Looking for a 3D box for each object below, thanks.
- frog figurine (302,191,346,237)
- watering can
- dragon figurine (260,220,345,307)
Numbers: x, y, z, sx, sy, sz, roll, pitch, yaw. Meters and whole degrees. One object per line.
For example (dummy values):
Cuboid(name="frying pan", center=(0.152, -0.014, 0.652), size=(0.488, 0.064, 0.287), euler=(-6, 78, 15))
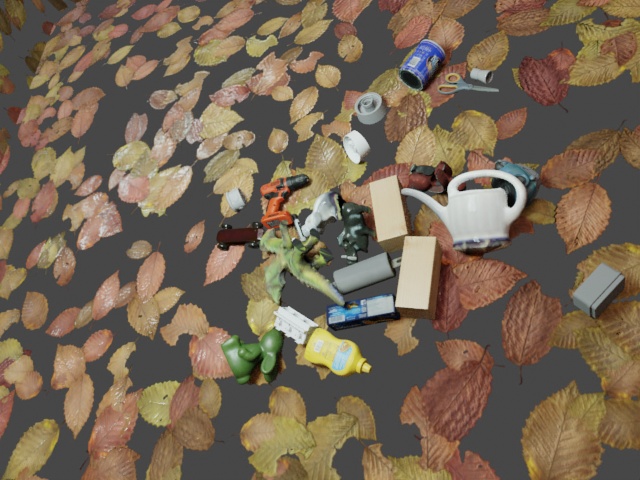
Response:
Cuboid(name="frog figurine", center=(0.005, -0.082, 1.631), size=(0.158, 0.121, 0.140), euler=(-21, 22, 25))
Cuboid(name="watering can", center=(0.391, -0.072, 1.415), size=(0.346, 0.225, 0.104), euler=(-7, -7, 34))
Cuboid(name="dragon figurine", center=(-0.081, 0.098, 1.561), size=(0.122, 0.418, 0.238), euler=(6, -48, -39))
